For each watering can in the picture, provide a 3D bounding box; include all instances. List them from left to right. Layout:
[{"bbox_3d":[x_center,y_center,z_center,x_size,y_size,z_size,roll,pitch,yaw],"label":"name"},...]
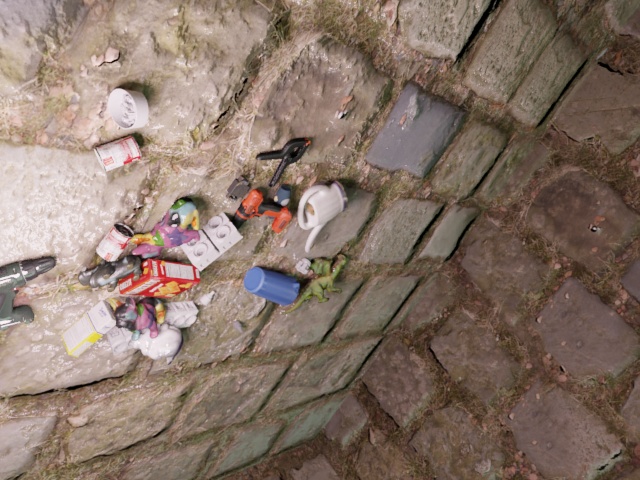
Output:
[{"bbox_3d":[0.006,-0.105,2.086,0.226,0.105,0.339,-30,144,-22],"label":"watering can"}]

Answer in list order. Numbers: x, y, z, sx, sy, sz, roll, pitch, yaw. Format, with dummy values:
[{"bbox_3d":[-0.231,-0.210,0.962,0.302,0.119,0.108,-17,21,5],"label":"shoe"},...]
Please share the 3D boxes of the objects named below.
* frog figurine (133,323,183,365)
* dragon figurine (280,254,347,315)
[{"bbox_3d":[-0.580,0.362,1.854,0.158,0.140,0.121,32,144,-26],"label":"frog figurine"},{"bbox_3d":[-0.021,0.183,2.428,0.414,0.123,0.237,-26,126,-30],"label":"dragon figurine"}]
